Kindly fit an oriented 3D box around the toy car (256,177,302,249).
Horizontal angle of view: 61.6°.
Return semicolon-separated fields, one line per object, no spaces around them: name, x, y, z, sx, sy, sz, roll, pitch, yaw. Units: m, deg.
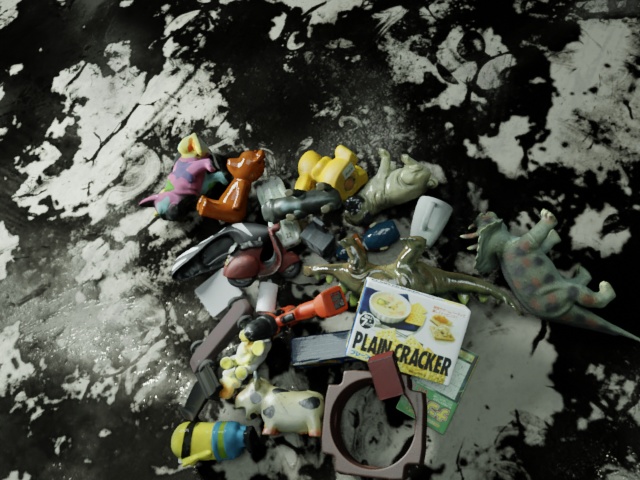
toy car;-0.101;-0.070;1.330;0.073;0.056;0.202;-23;65;2

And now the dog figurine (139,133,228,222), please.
dog figurine;-0.367;-0.151;1.395;0.219;0.108;0.192;-33;66;0

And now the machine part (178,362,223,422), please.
machine part;-0.257;0.339;1.166;0.084;0.039;0.138;48;115;33

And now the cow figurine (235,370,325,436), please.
cow figurine;-0.086;0.348;1.138;0.195;0.085;0.127;1;67;9

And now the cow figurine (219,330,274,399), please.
cow figurine;-0.168;0.272;1.192;0.068;0.098;0.167;37;98;18

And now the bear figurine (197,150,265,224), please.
bear figurine;-0.214;-0.141;1.324;0.132;0.120;0.195;15;98;-19

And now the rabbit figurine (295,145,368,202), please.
rabbit figurine;0.009;-0.156;1.329;0.173;0.121;0.162;34;87;36

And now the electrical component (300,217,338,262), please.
electrical component;-0.003;-0.004;1.248;0.075;0.119;0.048;34;78;20

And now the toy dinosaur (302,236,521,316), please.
toy dinosaur;0.185;0.090;1.162;0.472;0.105;0.198;0;90;16

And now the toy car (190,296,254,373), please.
toy car;-0.220;0.219;1.216;0.202;0.053;0.089;-51;42;5

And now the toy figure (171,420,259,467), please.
toy figure;-0.224;0.423;1.139;0.180;0.082;0.089;-13;69;9

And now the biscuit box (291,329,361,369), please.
biscuit box;0.041;0.235;1.171;0.203;0.059;0.063;-9;66;8

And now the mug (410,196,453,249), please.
mug;0.248;-0.038;1.221;0.081;0.109;0.107;20;85;11

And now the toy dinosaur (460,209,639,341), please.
toy dinosaur;0.460;0.083;1.121;0.192;0.131;0.405;-36;69;10

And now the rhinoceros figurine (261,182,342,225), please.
rhinoceros figurine;-0.046;-0.083;1.232;0.190;0.112;0.073;-13;94;15

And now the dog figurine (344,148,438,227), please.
dog figurine;0.163;-0.097;1.262;0.173;0.121;0.190;22;79;41

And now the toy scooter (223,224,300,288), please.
toy scooter;-0.136;0.032;1.236;0.184;0.135;0.075;-9;26;-15

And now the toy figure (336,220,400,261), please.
toy figure;0.110;0.006;1.254;0.154;0.057;0.064;-25;56;7

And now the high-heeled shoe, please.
high-heeled shoe;-0.234;0.029;1.262;0.249;0.145;0.086;-22;102;20

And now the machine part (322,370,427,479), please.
machine part;0.112;0.368;1.078;0.201;0.087;0.201;-1;66;17
